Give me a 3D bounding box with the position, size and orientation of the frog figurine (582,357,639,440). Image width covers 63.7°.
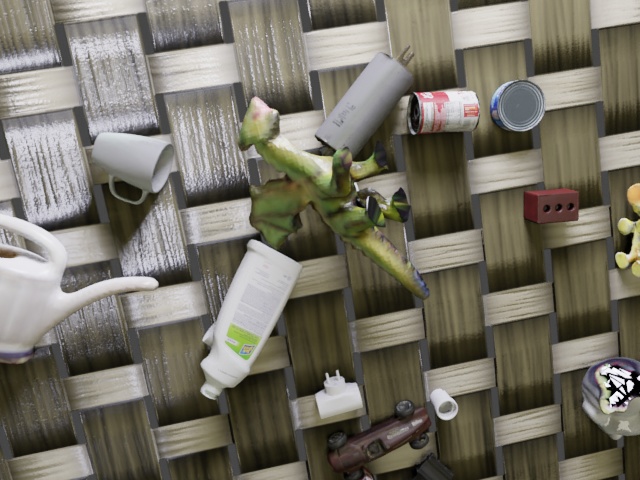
[{"bbox_3d":[0.566,0.300,0.976,0.138,0.125,0.156,-37,139,-7],"label":"frog figurine"}]

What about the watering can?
[{"bbox_3d":[-0.448,0.090,0.794,0.347,0.105,0.223,21,97,-9],"label":"watering can"}]

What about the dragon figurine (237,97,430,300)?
[{"bbox_3d":[0.002,-0.041,0.817,0.241,0.125,0.403,-10,120,31],"label":"dragon figurine"}]
